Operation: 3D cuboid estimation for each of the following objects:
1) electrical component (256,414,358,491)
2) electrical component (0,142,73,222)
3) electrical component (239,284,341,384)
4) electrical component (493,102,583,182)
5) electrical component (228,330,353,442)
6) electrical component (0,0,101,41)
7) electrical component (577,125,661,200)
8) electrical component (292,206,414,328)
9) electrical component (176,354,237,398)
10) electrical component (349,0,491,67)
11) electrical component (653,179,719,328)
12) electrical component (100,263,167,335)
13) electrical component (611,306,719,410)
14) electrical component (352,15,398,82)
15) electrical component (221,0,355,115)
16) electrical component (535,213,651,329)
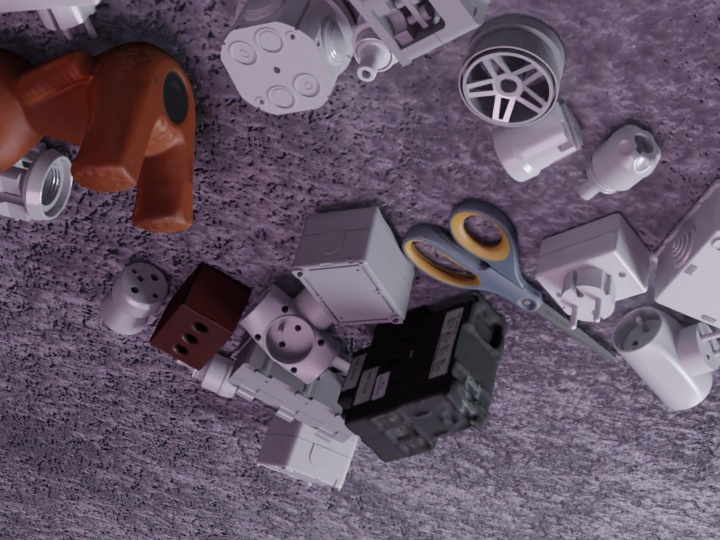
[{"bbox_3d":[-0.052,0.167,1.016,0.062,0.061,0.096,25,164,-20],"label":"electrical component"},{"bbox_3d":[-0.264,-0.071,0.845,0.057,0.058,0.078,15,140,9],"label":"electrical component"},{"bbox_3d":[-0.045,0.040,0.887,0.077,0.044,0.079,43,97,-8],"label":"electrical component"},{"bbox_3d":[0.116,-0.084,0.700,0.046,0.040,0.040,-25,124,33],"label":"electrical component"},{"bbox_3d":[-0.049,0.096,0.945,0.121,0.063,0.078,30,138,-13],"label":"electrical component"},{"bbox_3d":[-0.197,-0.182,0.702,0.083,0.047,0.075,1,136,20],"label":"electrical component"},{"bbox_3d":[0.166,-0.066,0.704,0.035,0.035,0.061,30,141,-13],"label":"electrical component"},{"bbox_3d":[0.000,0.000,0.826,0.062,0.061,0.096,-6,142,26],"label":"electrical component"},{"bbox_3d":[-0.140,0.093,0.998,0.061,0.035,0.035,24,139,-3],"label":"electrical component"},{"bbox_3d":[0.013,-0.199,0.570,0.062,0.089,0.150,-20,126,36],"label":"electrical component"},{"bbox_3d":[0.258,-0.003,0.729,0.100,0.048,0.099,22,140,-4],"label":"electrical component"},{"bbox_3d":[-0.197,0.025,0.935,0.045,0.045,0.055,31,138,-14],"label":"electrical component"},{"bbox_3d":[0.244,0.062,0.809,0.079,0.044,0.077,-22,125,38],"label":"electrical component"},{"bbox_3d":[0.011,-0.138,0.661,0.035,0.061,0.035,11,139,9],"label":"electrical component"},{"bbox_3d":[-0.046,-0.142,0.686,0.080,0.051,0.080,11,139,9],"label":"electrical component"},{"bbox_3d":[0.162,0.010,0.758,0.066,0.076,0.047,-21,126,37],"label":"electrical component"}]
